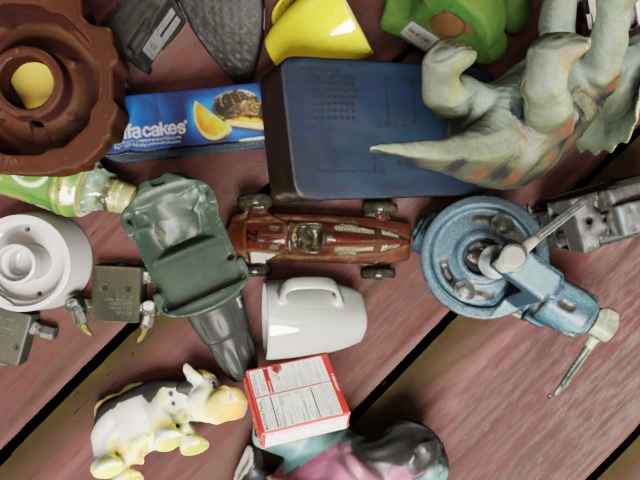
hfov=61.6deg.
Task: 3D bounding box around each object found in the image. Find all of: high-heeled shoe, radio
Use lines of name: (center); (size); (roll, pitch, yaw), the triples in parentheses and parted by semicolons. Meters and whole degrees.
high-heeled shoe: (-0.104, -0.298, 0.571); (0.086, 0.145, 0.248); (-6, 119, 1)
radio: (0.062, -0.104, 0.535); (0.230, 0.073, 0.131); (-4, 94, -20)

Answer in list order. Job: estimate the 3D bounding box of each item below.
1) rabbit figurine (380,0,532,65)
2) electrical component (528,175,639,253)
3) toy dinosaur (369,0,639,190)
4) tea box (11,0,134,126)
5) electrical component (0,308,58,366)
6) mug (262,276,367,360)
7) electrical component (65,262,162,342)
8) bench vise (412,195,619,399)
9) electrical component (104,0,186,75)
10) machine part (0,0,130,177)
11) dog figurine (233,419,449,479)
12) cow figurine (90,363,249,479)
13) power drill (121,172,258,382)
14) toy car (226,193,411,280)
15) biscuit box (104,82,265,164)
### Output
rabbit figurine: (0.167, -0.278, 0.549); (0.159, 0.121, 0.170); (25, 76, -7)
electrical component: (0.295, -0.029, 0.549); (0.115, 0.134, 0.058); (-18, 92, 0)
toy dinosaur: (0.197, -0.117, 0.489); (0.405, 0.131, 0.191); (-33, 132, -18)
tea box: (-0.280, -0.210, 0.552); (0.098, 0.068, 0.169); (-30, 94, -2)
electrical component: (-0.335, 0.104, 0.581); (0.094, 0.021, 0.063); (15, 91, -3)
mug: (-0.005, 0.073, 0.559); (0.107, 0.081, 0.109); (0, 134, -13)
electrical component: (-0.214, 0.064, 0.573); (0.102, 0.045, 0.078); (9, 93, -3)
bench vise: (0.185, 0.037, 0.504); (0.224, 0.240, 0.129); (42, 93, 13)
electrical component: (-0.172, -0.239, 0.554); (0.048, 0.075, 0.119); (36, 87, -2)
machine part: (-0.262, -0.139, 0.491); (0.179, 0.056, 0.179); (0, 91, -4)
dog figurine: (0.030, 0.259, 0.558); (0.219, 0.109, 0.191); (10, 119, -17)
cow figurine: (-0.158, 0.178, 0.563); (0.167, 0.068, 0.098); (-27, 50, 1)
power drill: (-0.108, 0.033, 0.499); (0.086, 0.207, 0.232); (-24, 85, -6)
toy car: (-0.001, -0.002, 0.579); (0.202, 0.053, 0.089); (3, 88, -1)
biscuit box: (-0.127, -0.122, 0.563); (0.203, 0.063, 0.059); (-7, 91, -3)
